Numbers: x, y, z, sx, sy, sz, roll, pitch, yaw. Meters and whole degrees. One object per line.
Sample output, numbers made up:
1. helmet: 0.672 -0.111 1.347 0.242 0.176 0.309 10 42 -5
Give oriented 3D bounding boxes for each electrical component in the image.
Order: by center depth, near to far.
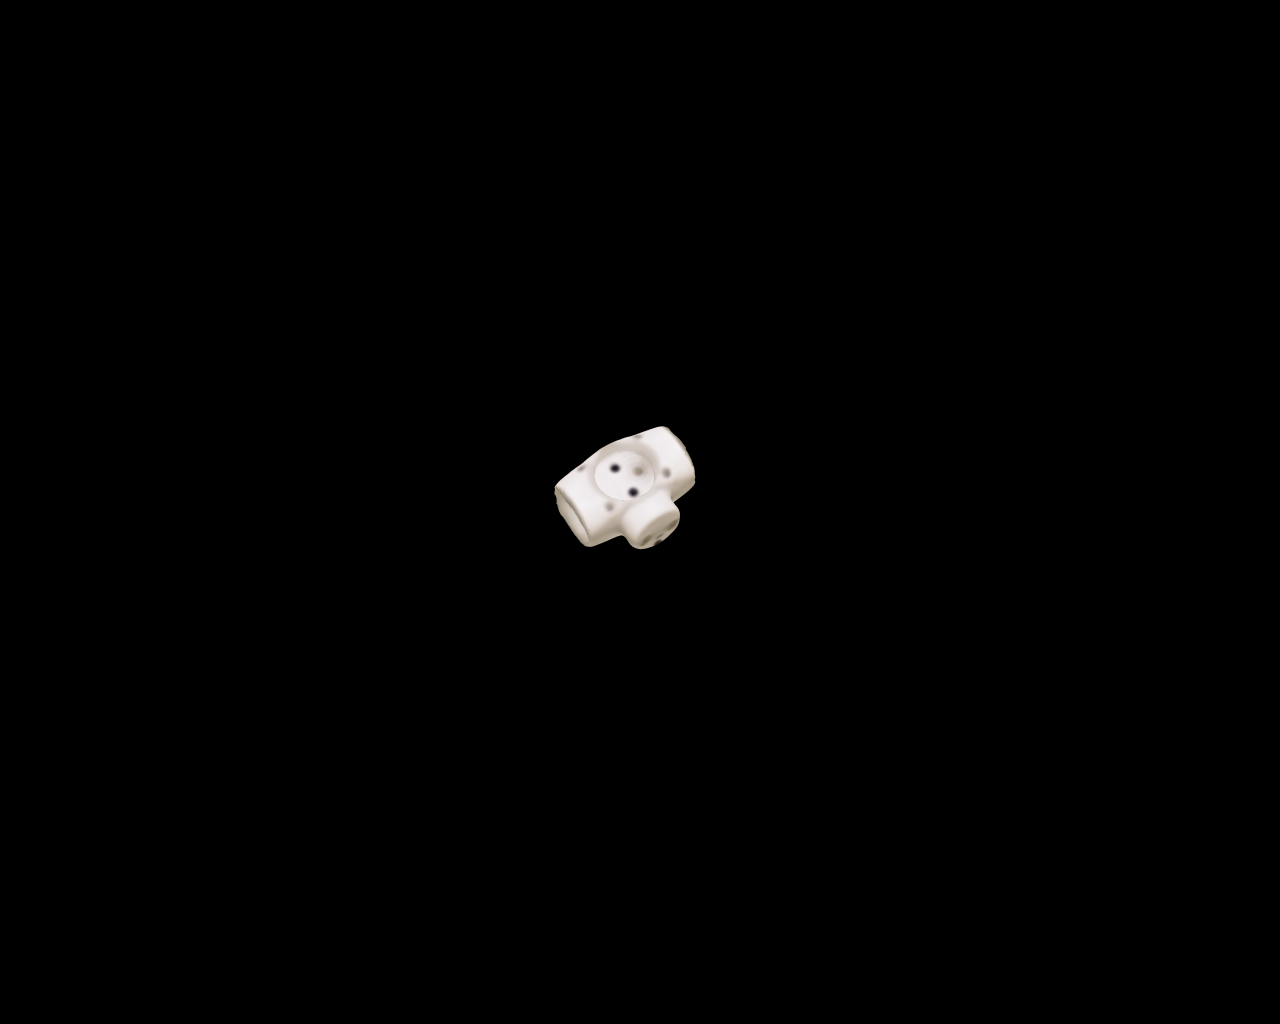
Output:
1. electrical component: 0.001 -0.003 0.650 0.077 0.079 0.044 -30 -23 -14
